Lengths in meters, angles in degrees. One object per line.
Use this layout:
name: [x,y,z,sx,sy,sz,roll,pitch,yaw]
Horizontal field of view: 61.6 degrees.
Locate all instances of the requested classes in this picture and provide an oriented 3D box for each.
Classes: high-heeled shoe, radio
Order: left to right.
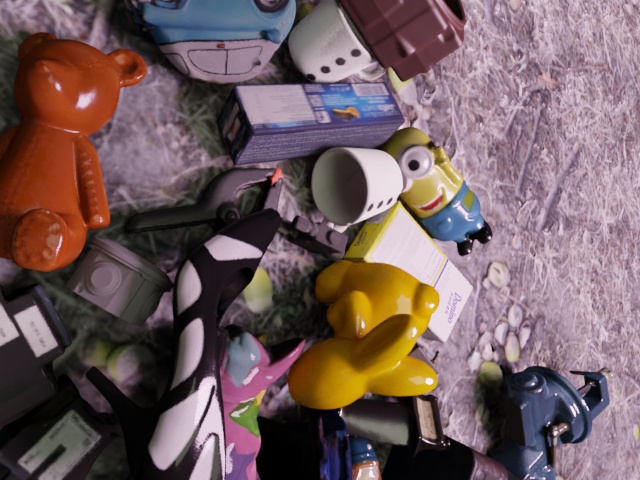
high-heeled shoe: [-0.070,0.085,0.446,0.145,0.086,0.249,40,61,4]
radio: [0.121,0.341,0.625,0.073,0.131,0.229,33,71,-27]

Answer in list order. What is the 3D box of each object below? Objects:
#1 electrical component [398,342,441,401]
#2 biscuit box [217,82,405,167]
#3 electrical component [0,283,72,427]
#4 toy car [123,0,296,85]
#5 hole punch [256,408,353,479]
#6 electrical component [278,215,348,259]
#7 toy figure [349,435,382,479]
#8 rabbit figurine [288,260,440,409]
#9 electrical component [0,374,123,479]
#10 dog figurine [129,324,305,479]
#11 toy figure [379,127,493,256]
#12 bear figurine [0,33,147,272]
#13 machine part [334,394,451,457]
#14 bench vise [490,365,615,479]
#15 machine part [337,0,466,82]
electrical component: [0.114,0.157,0.680,0.078,0.045,0.102,-43,112,4]
biscuit box: [-0.005,-0.130,0.584,0.202,0.063,0.059,-12,71,-34]
electrical component: [-0.268,0.089,0.413,0.134,0.058,0.114,-28,106,-32]
toy car: [-0.096,-0.201,0.513,0.162,0.109,0.102,-14,115,-25]
hole punch: [-0.004,0.236,0.558,0.092,0.116,0.142,1,89,-42]
electrical component: [-0.001,-0.002,0.591,0.094,0.063,0.021,28,74,-32]
toy figure: [0.041,0.297,0.619,0.064,0.058,0.154,32,65,-69]
rabbit figurine: [0.046,0.113,0.562,0.173,0.163,0.121,-39,120,-34]
electrical component: [-0.229,0.180,0.442,0.074,0.048,0.119,50,64,-22]
dog figurine: [-0.084,0.189,0.508,0.191,0.109,0.219,50,61,-21]
toy figure: [0.142,-0.061,0.677,0.082,0.089,0.180,-44,113,8]
bear figurine: [-0.213,-0.078,0.414,0.120,0.132,0.195,15,86,-5]
machine part: [0.079,0.207,0.626,0.139,0.039,0.084,8,43,-11]
bench vise: [0.354,0.270,0.791,0.241,0.129,0.223,-23,100,-25]
machine part: [0.080,-0.294,0.589,0.200,0.087,0.201,51,31,-22]
